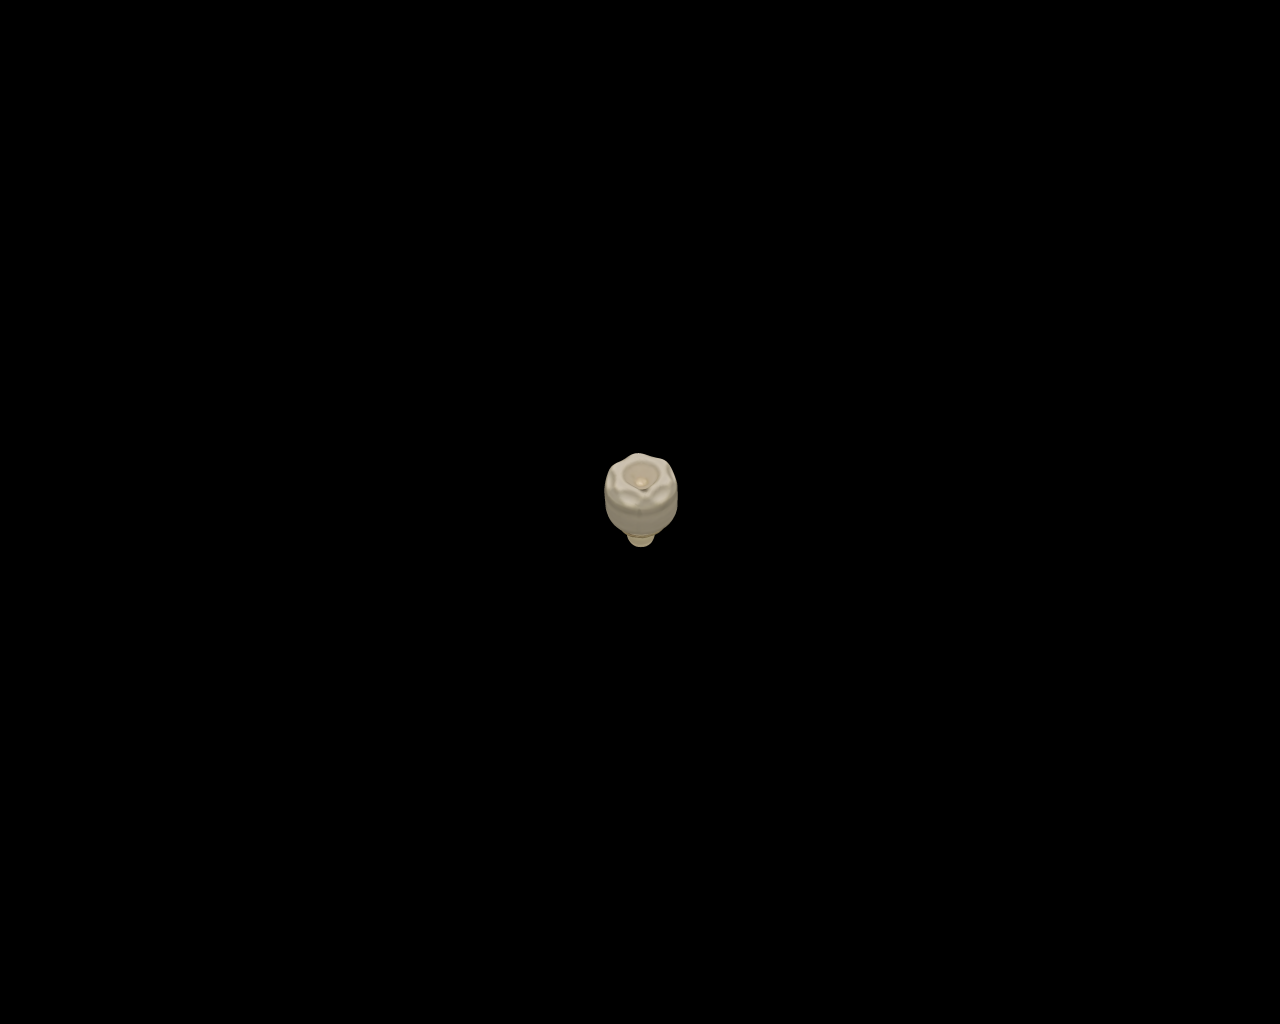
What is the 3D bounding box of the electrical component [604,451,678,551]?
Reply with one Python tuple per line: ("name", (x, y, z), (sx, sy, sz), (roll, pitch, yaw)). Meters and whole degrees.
("electrical component", (0.001, -0.003, 0.650), (0.043, 0.043, 0.062), (0, -42, 0))
